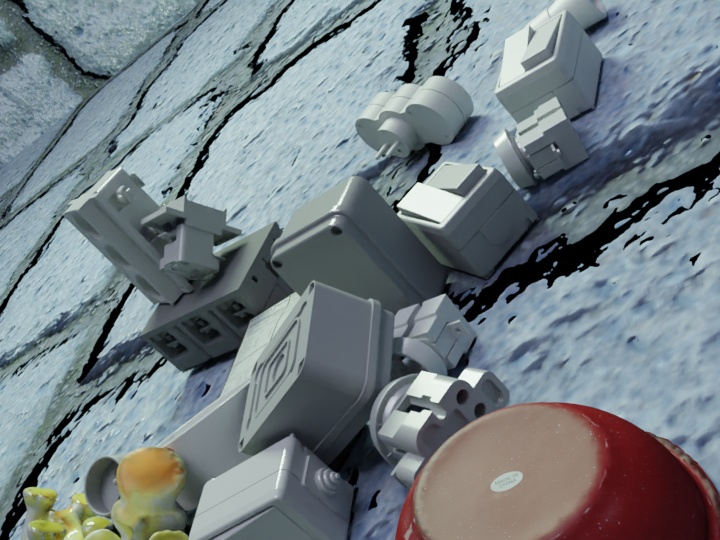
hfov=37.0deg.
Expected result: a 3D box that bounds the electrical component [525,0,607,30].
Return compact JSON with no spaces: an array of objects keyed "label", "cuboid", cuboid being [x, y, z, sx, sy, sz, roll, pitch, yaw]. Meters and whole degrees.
[{"label":"electrical component","cuboid":[0.178,-0.220,0.947,0.065,0.044,0.044,-37,23,29]}]

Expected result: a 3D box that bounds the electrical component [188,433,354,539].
[{"label":"electrical component","cuboid":[-0.050,0.152,0.663,0.096,0.061,0.061,-33,25,26]}]

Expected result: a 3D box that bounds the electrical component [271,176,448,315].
[{"label":"electrical component","cuboid":[0.000,0.000,0.775,0.078,0.113,0.057,-28,25,35]}]

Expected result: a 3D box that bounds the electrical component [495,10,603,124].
[{"label":"electrical component","cuboid":[0.152,-0.163,0.867,0.062,0.061,0.096,-27,28,36]}]

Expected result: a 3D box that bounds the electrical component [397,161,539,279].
[{"label":"electrical component","cuboid":[0.072,-0.042,0.792,0.061,0.061,0.096,-48,23,-9]}]

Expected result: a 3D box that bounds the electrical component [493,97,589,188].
[{"label":"electrical component","cuboid":[0.133,-0.092,0.798,0.055,0.048,0.066,-30,26,15]}]

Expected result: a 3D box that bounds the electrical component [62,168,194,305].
[{"label":"electrical component","cuboid":[-0.204,-0.032,0.995,0.063,0.121,0.079,-52,23,-23]}]

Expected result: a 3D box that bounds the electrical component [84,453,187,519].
[{"label":"electrical component","cuboid":[-0.158,0.178,0.797,0.044,0.077,0.079,-25,66,28]}]

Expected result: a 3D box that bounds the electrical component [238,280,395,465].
[{"label":"electrical component","cuboid":[-0.028,0.071,0.689,0.113,0.057,0.078,-53,22,43]}]

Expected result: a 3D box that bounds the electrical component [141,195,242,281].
[{"label":"electrical component","cuboid":[-0.151,-0.026,0.961,0.042,0.081,0.063,-22,60,45]}]

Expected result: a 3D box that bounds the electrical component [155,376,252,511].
[{"label":"electrical component","cuboid":[-0.096,0.127,0.771,0.108,0.060,0.108,-36,1,1]}]

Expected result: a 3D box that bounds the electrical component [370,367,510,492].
[{"label":"electrical component","cuboid":[0.042,0.091,0.620,0.078,0.058,0.057,-53,27,-19]}]

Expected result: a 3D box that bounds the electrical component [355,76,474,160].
[{"label":"electrical component","cuboid":[0.040,-0.132,1.011,0.073,0.052,0.138,-54,24,-22]}]

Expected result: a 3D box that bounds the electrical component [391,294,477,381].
[{"label":"electrical component","cuboid":[0.041,0.052,0.706,0.066,0.048,0.055,-22,24,42]}]

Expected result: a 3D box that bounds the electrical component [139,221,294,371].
[{"label":"electrical component","cuboid":[-0.121,0.029,0.993,0.150,0.061,0.089,-24,30,40]}]
